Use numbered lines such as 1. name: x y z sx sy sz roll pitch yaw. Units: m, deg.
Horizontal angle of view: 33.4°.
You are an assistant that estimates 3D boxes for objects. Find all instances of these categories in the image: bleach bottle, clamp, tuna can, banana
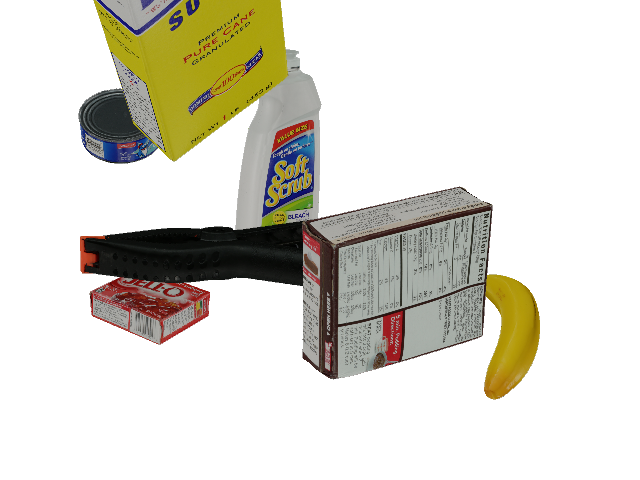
1. bleach bottle: -0.050 -0.090 1.219 0.102 0.251 0.068 -8 21 -26
2. clamp: -0.069 0.011 0.784 0.209 0.036 0.165 -2 11 -15
3. tuna can: -0.207 -0.119 1.111 0.086 0.086 0.034 0 -44 -6
4. banana: 0.184 0.085 1.053 0.070 0.037 0.198 -29 25 15

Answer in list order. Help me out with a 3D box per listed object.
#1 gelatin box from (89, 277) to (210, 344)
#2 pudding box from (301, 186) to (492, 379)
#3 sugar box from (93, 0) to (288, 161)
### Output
1. gelatin box: -0.161 0.059 1.010 0.089 0.030 0.073 19 28 28
2. pudding box: 0.045 0.024 0.623 0.113 0.090 0.039 -14 27 -28
3. sugar box: -0.067 -0.125 0.555 0.093 0.048 0.176 -40 -21 -17
